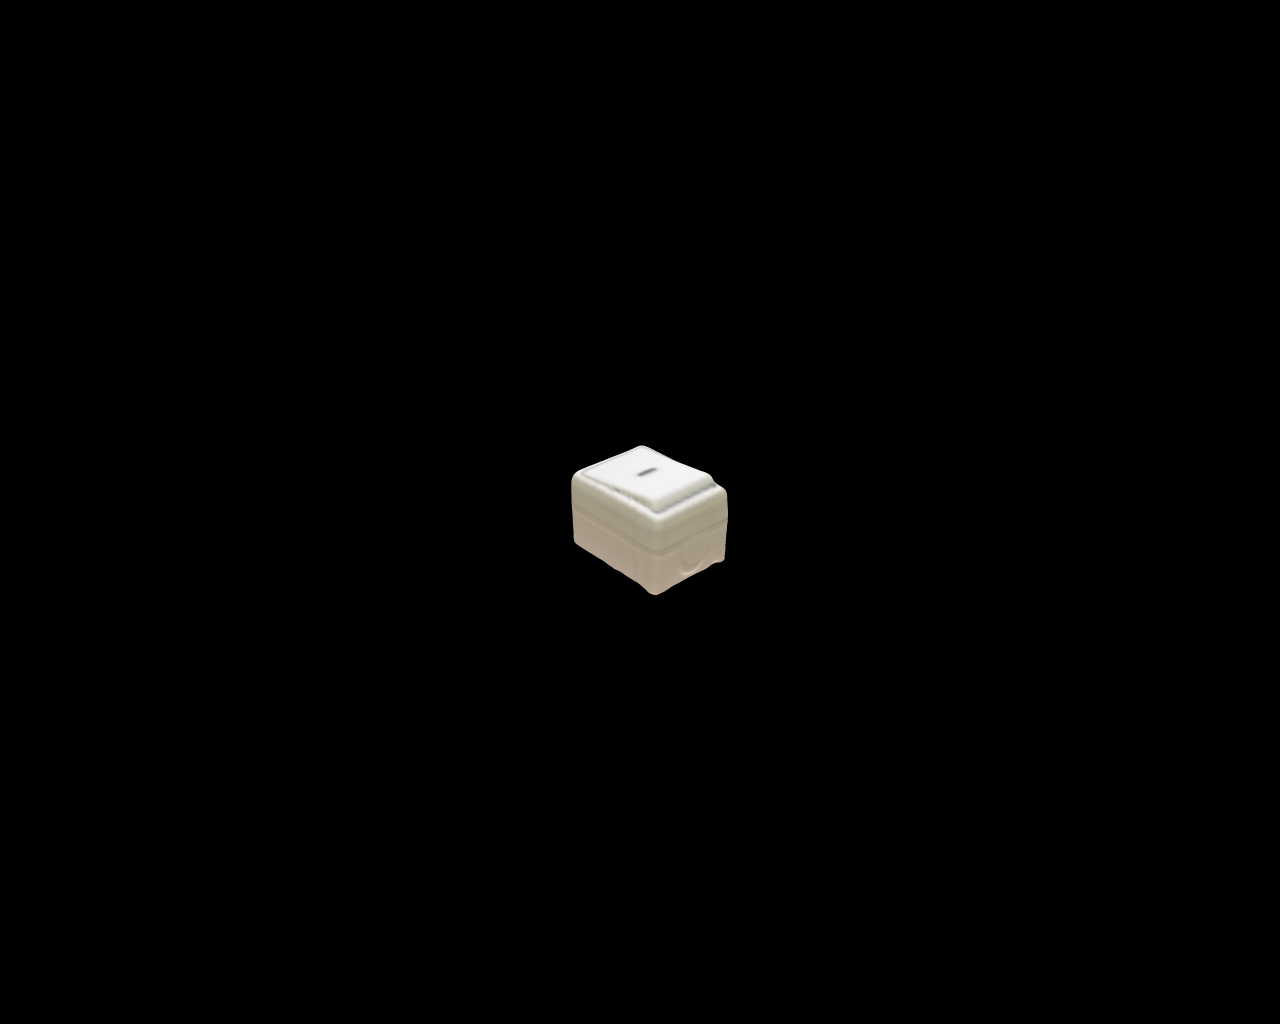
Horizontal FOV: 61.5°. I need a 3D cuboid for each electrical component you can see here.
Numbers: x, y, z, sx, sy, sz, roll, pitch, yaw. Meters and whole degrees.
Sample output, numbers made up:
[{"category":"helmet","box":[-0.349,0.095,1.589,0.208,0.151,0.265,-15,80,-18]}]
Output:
[{"category":"electrical component","box":[0.001,-0.003,0.650,0.062,0.061,0.096,-24,39,-34]}]
